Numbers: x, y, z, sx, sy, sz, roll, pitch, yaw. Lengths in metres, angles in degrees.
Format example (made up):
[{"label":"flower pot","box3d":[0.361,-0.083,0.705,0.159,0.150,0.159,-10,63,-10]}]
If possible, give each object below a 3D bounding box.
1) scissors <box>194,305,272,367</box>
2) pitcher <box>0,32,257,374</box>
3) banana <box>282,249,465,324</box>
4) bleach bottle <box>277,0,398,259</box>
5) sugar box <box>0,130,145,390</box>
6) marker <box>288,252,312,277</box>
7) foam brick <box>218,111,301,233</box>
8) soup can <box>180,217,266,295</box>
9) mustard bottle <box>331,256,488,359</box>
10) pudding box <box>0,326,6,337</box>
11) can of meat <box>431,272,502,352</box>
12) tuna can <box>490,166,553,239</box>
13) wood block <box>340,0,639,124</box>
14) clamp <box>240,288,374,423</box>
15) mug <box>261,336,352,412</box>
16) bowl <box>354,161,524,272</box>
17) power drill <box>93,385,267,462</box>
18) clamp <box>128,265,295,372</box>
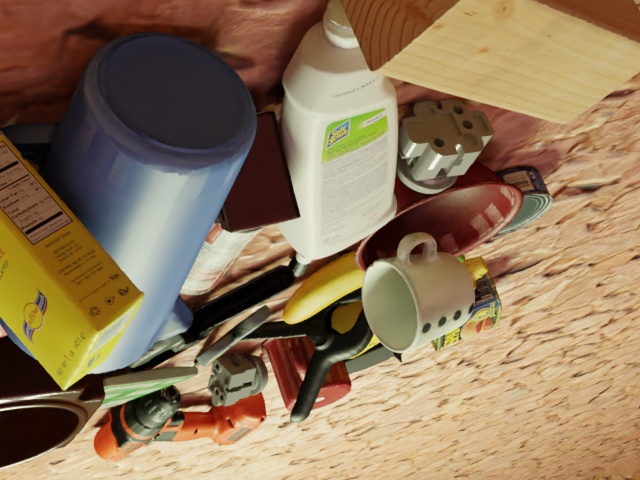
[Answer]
[{"label":"scissors","box3d":[-0.116,0.121,1.121,0.096,0.016,0.202,-36,177,-43]},{"label":"pitcher","box3d":[-0.142,-0.025,0.711,0.148,0.145,0.243,-19,157,-37]},{"label":"banana","box3d":[0.049,0.035,1.074,0.198,0.037,0.069,-18,131,4]},{"label":"bleach bottle","box3d":[0.018,-0.083,0.771,0.102,0.068,0.251,-31,156,-20]},{"label":"sugar box","box3d":[-0.188,0.000,0.649,0.048,0.176,0.093,-41,174,-40]},{"label":"marker","box3d":[-0.007,0.001,0.996,0.020,0.020,0.121,-9,155,-24]},{"label":"foam brick","box3d":[-0.052,-0.048,0.758,0.051,0.078,0.053,-16,-172,-13]},{"label":"soup can","box3d":[-0.087,-0.009,0.844,0.068,0.068,0.102,-2,151,-36]},{"label":"mustard bottle","box3d":[0.096,0.067,1.175,0.192,0.058,0.096,-28,161,17]},{"label":"pudding box","box3d":[-0.284,0.051,0.855,0.090,0.039,0.113,-18,157,-3]},{"label":"can of meat","box3d":[0.167,0.084,1.274,0.084,0.057,0.102,-21,158,-4]},{"label":"tuna can","box3d":[0.182,-0.036,1.045,0.086,0.034,0.086,-17,157,-8]},{"label":"wood block","box3d":[0.115,-0.146,0.675,0.205,0.091,0.090,5,147,-46]},{"label":"clamp","box3d":[-0.008,0.097,1.139,0.171,0.120,0.039,-47,172,8]},{"label":"mug","box3d":[-0.014,0.144,1.226,0.093,0.081,0.117,-21,157,1]},{"label":"bowl","box3d":[0.099,-0.030,0.965,0.162,0.055,0.162,-17,157,-8]},{"label":"power drill","box3d":[-0.162,0.213,1.296,0.187,0.057,0.185,2,152,-37]},{"label":"clamp","box3d":[-0.140,0.088,1.031,0.210,0.036,0.164,-33,168,40]}]
